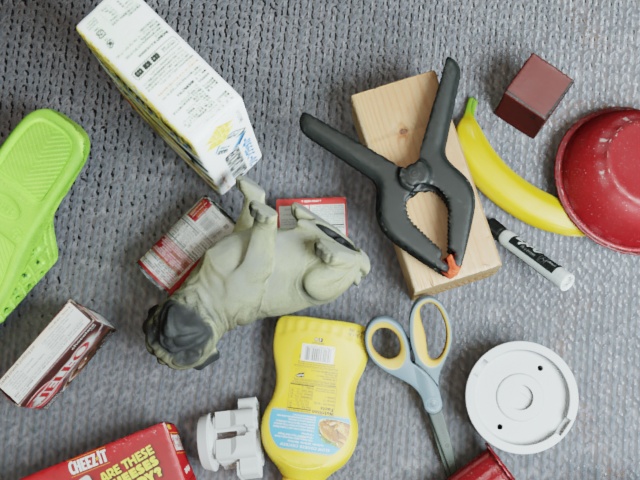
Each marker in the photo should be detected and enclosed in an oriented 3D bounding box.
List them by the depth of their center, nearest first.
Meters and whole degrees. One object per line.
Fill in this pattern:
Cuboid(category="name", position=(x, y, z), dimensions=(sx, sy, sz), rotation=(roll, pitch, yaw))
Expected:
Cuboid(category="marker", position=(0.206, 0.012, 1.070), dimensions=(0.020, 0.020, 0.121), rotation=(-44, 47, -5))

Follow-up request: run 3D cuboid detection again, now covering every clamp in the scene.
Cuboid(category="clamp", position=(0.078, -0.060, 1.017), dimensions=(0.164, 0.036, 0.210), rotation=(-15, 77, 2))

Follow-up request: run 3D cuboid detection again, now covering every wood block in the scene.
Cuboid(category="wood block", position=(0.105, -0.052, 1.079), dimensions=(0.091, 0.090, 0.206), rotation=(-17, 80, 1))

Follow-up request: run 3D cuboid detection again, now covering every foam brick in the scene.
Cuboid(category="foam brick", position=(0.219, -0.146, 1.095), dimensions=(0.053, 0.078, 0.051), rotation=(35, 83, 6))

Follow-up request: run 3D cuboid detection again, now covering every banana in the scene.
Cuboid(category="banana", position=(0.203, -0.062, 1.102), dimensions=(0.069, 0.037, 0.198), rotation=(-43, 81, -4))

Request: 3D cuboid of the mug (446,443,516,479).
Cuboid(category="mug", position=(0.163, 0.265, 1.031), dimensions=(0.081, 0.093, 0.117), rotation=(-37, 118, 2))

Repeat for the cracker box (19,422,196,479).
Cuboid(category="cracker box", position=(-0.185, 0.307, 1.043), dimensions=(0.164, 0.072, 0.214), rotation=(-22, 79, -2))

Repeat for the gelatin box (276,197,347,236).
Cuboid(category="gelatin box", position=(-0.007, 0.002, 1.106), dimensions=(0.073, 0.030, 0.089), rotation=(-2, 82, 2))

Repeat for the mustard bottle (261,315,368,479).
Cuboid(category="mustard bottle", position=(-0.008, 0.175, 1.062), dimensions=(0.096, 0.058, 0.191), rotation=(7, 81, 6))

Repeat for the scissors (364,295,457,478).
Cuboid(category="scissors", position=(0.091, 0.154, 1.054), dimensions=(0.096, 0.016, 0.202), rotation=(-1, 98, -2))

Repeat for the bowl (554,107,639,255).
Cuboid(category="bowl", position=(0.321, -0.069, 1.072), dimensions=(0.162, 0.055, 0.162), rotation=(2, 74, -8))

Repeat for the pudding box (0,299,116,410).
Cuboid(category="pudding box", position=(-0.262, 0.117, 1.068), dimensions=(0.039, 0.090, 0.113), rotation=(37, 84, 8))

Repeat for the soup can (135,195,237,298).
Cuboid(category="soup can", position=(-0.130, 0.012, 1.090), dimensions=(0.068, 0.068, 0.102), rotation=(44, 85, 8))
